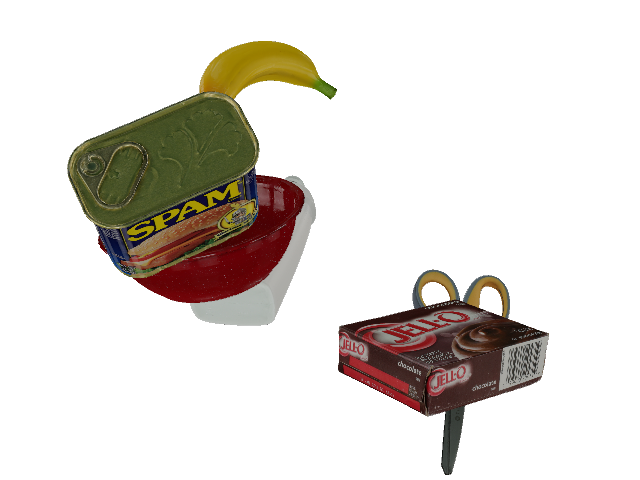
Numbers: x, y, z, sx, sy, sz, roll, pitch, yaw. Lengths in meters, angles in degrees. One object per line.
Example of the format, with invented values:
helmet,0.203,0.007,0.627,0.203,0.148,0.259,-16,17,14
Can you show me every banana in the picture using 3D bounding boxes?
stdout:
banana,-0.057,-0.153,0.979,0.070,0.037,0.197,41,32,20

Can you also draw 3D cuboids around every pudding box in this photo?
pudding box,0.081,0.075,0.714,0.113,0.039,0.090,-7,18,-37

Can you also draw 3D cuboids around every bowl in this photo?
bowl,-0.087,0.003,0.830,0.162,0.055,0.162,-10,23,4

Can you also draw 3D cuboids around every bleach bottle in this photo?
bleach bottle,-0.069,-0.001,1.246,0.103,0.068,0.250,4,34,12

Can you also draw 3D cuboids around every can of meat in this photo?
can of meat,-0.085,-0.028,0.615,0.102,0.057,0.084,-25,-21,-11

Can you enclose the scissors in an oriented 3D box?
scissors,0.103,0.097,0.907,0.096,0.201,0.016,26,-38,9
